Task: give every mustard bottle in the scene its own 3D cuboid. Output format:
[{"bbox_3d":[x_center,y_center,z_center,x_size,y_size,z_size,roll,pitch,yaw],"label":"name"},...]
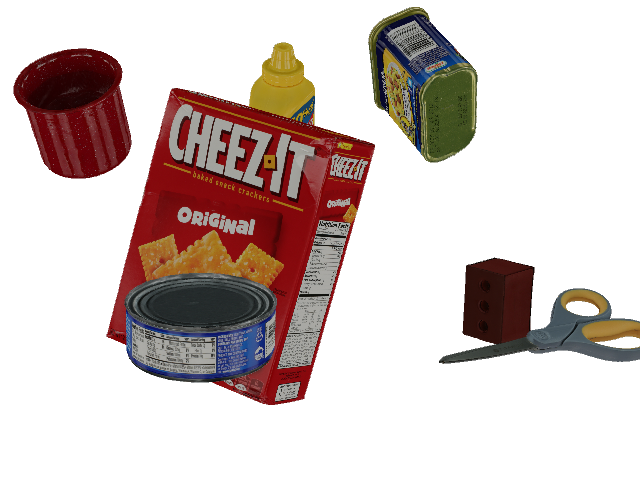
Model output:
[{"bbox_3d":[-0.039,-0.109,1.072,0.058,0.192,0.096,19,40,21],"label":"mustard bottle"}]

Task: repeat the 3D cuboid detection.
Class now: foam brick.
[{"bbox_3d":[0.184,0.063,1.106,0.051,0.078,0.053,-13,20,-42],"label":"foam brick"}]

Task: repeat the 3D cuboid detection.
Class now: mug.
[{"bbox_3d":[-0.216,-0.117,0.945,0.093,0.081,0.117,-14,45,-8],"label":"mug"}]

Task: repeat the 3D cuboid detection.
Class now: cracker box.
[{"bbox_3d":[-0.068,0.003,0.848,0.164,0.214,0.072,19,8,28],"label":"cracker box"}]

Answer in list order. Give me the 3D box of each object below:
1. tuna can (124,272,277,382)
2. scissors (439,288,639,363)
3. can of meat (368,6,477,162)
[{"bbox_3d":[-0.068,0.048,0.606,0.086,0.034,0.086,2,18,-1],"label":"tuna can"},{"bbox_3d":[0.176,0.070,0.868,0.201,0.016,0.096,2,32,-16],"label":"scissors"},{"bbox_3d":[0.087,-0.127,0.886,0.057,0.084,0.102,-24,-38,-12],"label":"can of meat"}]
